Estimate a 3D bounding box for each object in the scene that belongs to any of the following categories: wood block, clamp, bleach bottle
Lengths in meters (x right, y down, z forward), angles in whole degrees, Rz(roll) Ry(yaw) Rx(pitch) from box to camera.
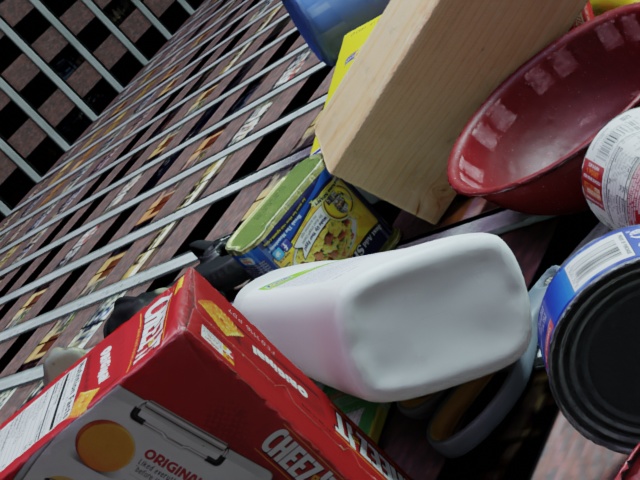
[{"bbox_3d":[0.090,-0.128,0.728,0.206,0.090,0.090,-58,21,20],"label":"wood block"},{"bbox_3d":[-0.097,0.029,0.962,0.172,0.039,0.120,-20,30,50],"label":"clamp"},{"bbox_3d":[0.014,0.039,0.607,0.102,0.068,0.251,-16,4,-18],"label":"bleach bottle"}]

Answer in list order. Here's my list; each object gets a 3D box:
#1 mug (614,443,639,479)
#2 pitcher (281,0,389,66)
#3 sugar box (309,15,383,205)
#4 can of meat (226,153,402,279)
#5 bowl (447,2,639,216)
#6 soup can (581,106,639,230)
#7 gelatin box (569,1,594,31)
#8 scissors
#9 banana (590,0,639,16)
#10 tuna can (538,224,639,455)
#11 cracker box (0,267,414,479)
[{"bbox_3d":[0.128,0.104,0.271,0.082,0.093,0.117,11,87,62],"label":"mug"},{"bbox_3d":[0.084,-0.274,1.061,0.243,0.149,0.145,-32,26,0],"label":"pitcher"},{"bbox_3d":[0.042,-0.110,0.895,0.094,0.048,0.176,-21,44,49],"label":"sugar box"},{"bbox_3d":[-0.005,0.001,0.761,0.102,0.084,0.058,-51,20,-21],"label":"can of meat"},{"bbox_3d":[0.153,-0.066,0.622,0.162,0.055,0.162,-38,19,16],"label":"bowl"},{"bbox_3d":[0.166,-0.020,0.476,0.068,0.068,0.102,-42,18,6],"label":"soup can"},{"bbox_3d":[0.155,-0.137,0.758,0.089,0.030,0.073,-46,32,41],"label":"gelatin box"},{"bbox_3d":[0.108,0.032,0.567,0.201,0.016,0.096,-52,20,-24],"label":"scissors"},{"bbox_3d":[0.196,-0.160,0.771,0.069,0.037,0.198,-47,18,-8],"label":"banana"},{"bbox_3d":[0.127,0.037,0.404,0.086,0.086,0.033,-38,17,16],"label":"tuna can"},{"bbox_3d":[-0.082,0.140,0.488,0.214,0.164,0.072,-39,21,12],"label":"cracker box"}]
